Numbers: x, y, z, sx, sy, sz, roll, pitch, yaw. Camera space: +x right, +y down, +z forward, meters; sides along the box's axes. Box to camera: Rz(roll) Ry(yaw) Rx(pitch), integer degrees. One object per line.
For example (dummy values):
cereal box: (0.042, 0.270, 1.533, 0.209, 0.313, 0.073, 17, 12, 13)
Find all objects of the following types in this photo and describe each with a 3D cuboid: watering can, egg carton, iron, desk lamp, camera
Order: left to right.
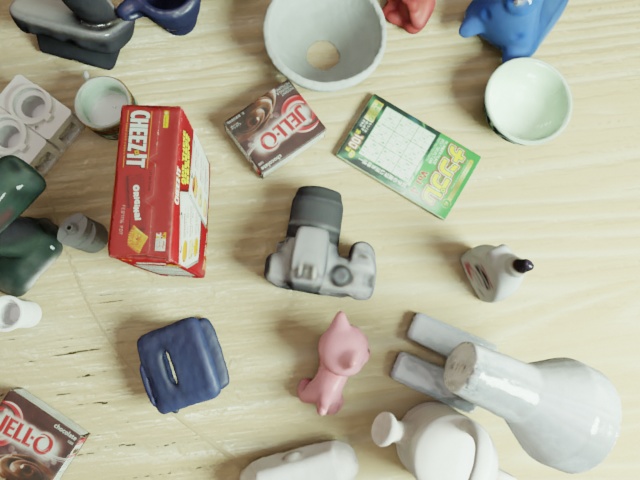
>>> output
egg carton: (-0.020, 0.313, 0.709, 0.150, 0.069, 0.107, -15, 83, -5)
camera: (0.007, 0.003, 0.739, 0.143, 0.101, 0.137, 9, 81, -1)
watering can: (0.144, 0.251, 0.662, 0.173, 0.194, 0.101, 2, 82, -2)
desk lamp: (0.203, 0.170, 0.667, 0.203, 0.213, 0.118, 23, 81, 1)
iron: (0.309, -0.371, 0.786, 0.118, 0.141, 0.258, 37, 82, 3)

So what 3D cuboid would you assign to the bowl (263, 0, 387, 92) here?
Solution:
bowl: (0.006, -0.273, 0.792, 0.167, 0.074, 0.167, 0, 82, -2)

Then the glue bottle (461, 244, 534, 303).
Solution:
glue bottle: (0.224, 0.037, 0.707, 0.037, 0.173, 0.078, -29, 84, -6)

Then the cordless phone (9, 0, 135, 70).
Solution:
cordless phone: (-0.328, -0.305, 0.726, 0.147, 0.185, 0.094, 10, 81, -1)

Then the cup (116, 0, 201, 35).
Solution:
cup: (-0.211, -0.315, 0.778, 0.118, 0.095, 0.091, -31, 84, -6)

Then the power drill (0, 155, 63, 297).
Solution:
power drill: (-0.396, 0.011, 0.665, 0.075, 0.208, 0.230, 38, 82, 4)

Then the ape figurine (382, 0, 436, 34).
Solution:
ape figurine: (0.129, -0.335, 0.797, 0.076, 0.092, 0.078, -16, 83, -4)

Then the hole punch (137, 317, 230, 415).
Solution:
hole punch: (-0.174, 0.158, 0.713, 0.101, 0.091, 0.108, -20, 83, -5)

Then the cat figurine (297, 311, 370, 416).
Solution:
cat figurine: (0.021, 0.156, 0.709, 0.067, 0.117, 0.128, 22, 81, 1)
